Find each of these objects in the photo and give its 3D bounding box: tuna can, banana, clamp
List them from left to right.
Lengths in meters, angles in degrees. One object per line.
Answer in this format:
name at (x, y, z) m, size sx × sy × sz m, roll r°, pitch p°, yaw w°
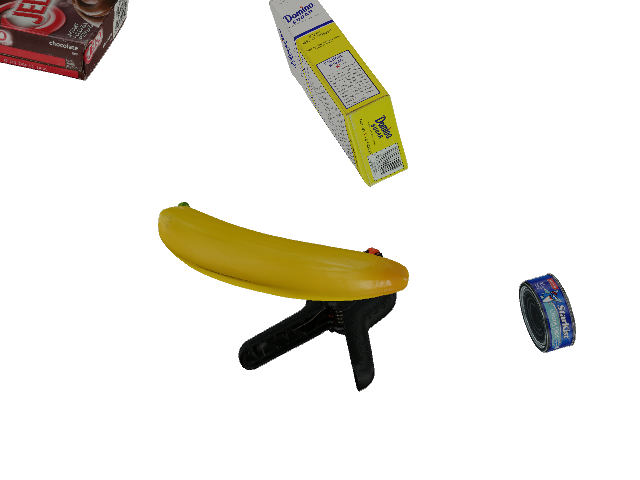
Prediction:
banana at (-0.040, 0.006, 0.701) m, size 0.198 × 0.037 × 0.069 m, roll 18°, pitch 36°, yaw 31°
clamp at (0.023, 0.067, 0.911) m, size 0.120 × 0.039 × 0.171 m, roll 18°, pitch 45°, yaw 30°
tuna can at (0.256, 0.083, 1.209) m, size 0.033 × 0.086 × 0.086 m, roll -15°, pitch 2°, yaw -6°

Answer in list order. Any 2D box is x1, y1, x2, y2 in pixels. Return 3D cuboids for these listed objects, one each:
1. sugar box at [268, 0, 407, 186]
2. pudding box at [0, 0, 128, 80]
sugar box at (0.015, -0.137, 0.932) m, size 0.048 × 0.176 × 0.093 m, roll -24°, pitch -40°, yaw -4°
pudding box at (-0.206, -0.172, 0.826) m, size 0.090 × 0.039 × 0.113 m, roll 13°, pitch 36°, yaw 2°
